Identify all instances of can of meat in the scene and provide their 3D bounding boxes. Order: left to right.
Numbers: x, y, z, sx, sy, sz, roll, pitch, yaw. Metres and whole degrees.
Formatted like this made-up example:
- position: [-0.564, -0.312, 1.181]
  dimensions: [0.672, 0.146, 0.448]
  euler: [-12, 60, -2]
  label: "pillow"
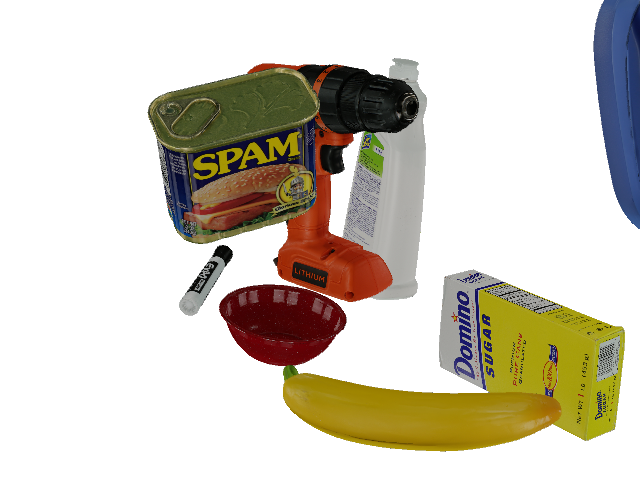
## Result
- position: [-0.052, -0.052, 0.675]
  dimensions: [0.102, 0.084, 0.057]
  euler: [-16, 47, -14]
  label: "can of meat"

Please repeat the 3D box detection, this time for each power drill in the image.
- position: [0.013, -0.049, 0.861]
  dimensions: [0.057, 0.188, 0.185]
  euler: [-19, 23, -36]
  label: "power drill"

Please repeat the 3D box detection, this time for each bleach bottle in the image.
- position: [0.077, -0.069, 1.159]
  dimensions: [0.068, 0.251, 0.103]
  euler: [-4, 23, -29]
  label: "bleach bottle"

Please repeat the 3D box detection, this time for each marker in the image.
- position: [-0.109, 0.036, 1.039]
  dimensions: [0.020, 0.020, 0.121]
  euler: [0, 25, 13]
  label: "marker"

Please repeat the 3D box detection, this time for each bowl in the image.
- position: [-0.049, 0.113, 1.352]
  dimensions: [0.162, 0.055, 0.162]
  euler: [6, 22, -3]
  label: "bowl"

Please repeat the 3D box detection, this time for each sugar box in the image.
- position: [0.177, 0.095, 0.926]
  dimensions: [0.048, 0.093, 0.176]
  euler: [-12, 22, -38]
  label: "sugar box"

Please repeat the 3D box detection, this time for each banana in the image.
- position: [0.054, 0.109, 0.699]
  dimensions: [0.198, 0.037, 0.069]
  euler: [6, 32, 21]
  label: "banana"

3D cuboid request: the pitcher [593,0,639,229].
- position: [0.231, -0.055, 0.594]
  dimensions: [0.149, 0.243, 0.145]
  euler: [-6, 22, 13]
  label: "pitcher"
